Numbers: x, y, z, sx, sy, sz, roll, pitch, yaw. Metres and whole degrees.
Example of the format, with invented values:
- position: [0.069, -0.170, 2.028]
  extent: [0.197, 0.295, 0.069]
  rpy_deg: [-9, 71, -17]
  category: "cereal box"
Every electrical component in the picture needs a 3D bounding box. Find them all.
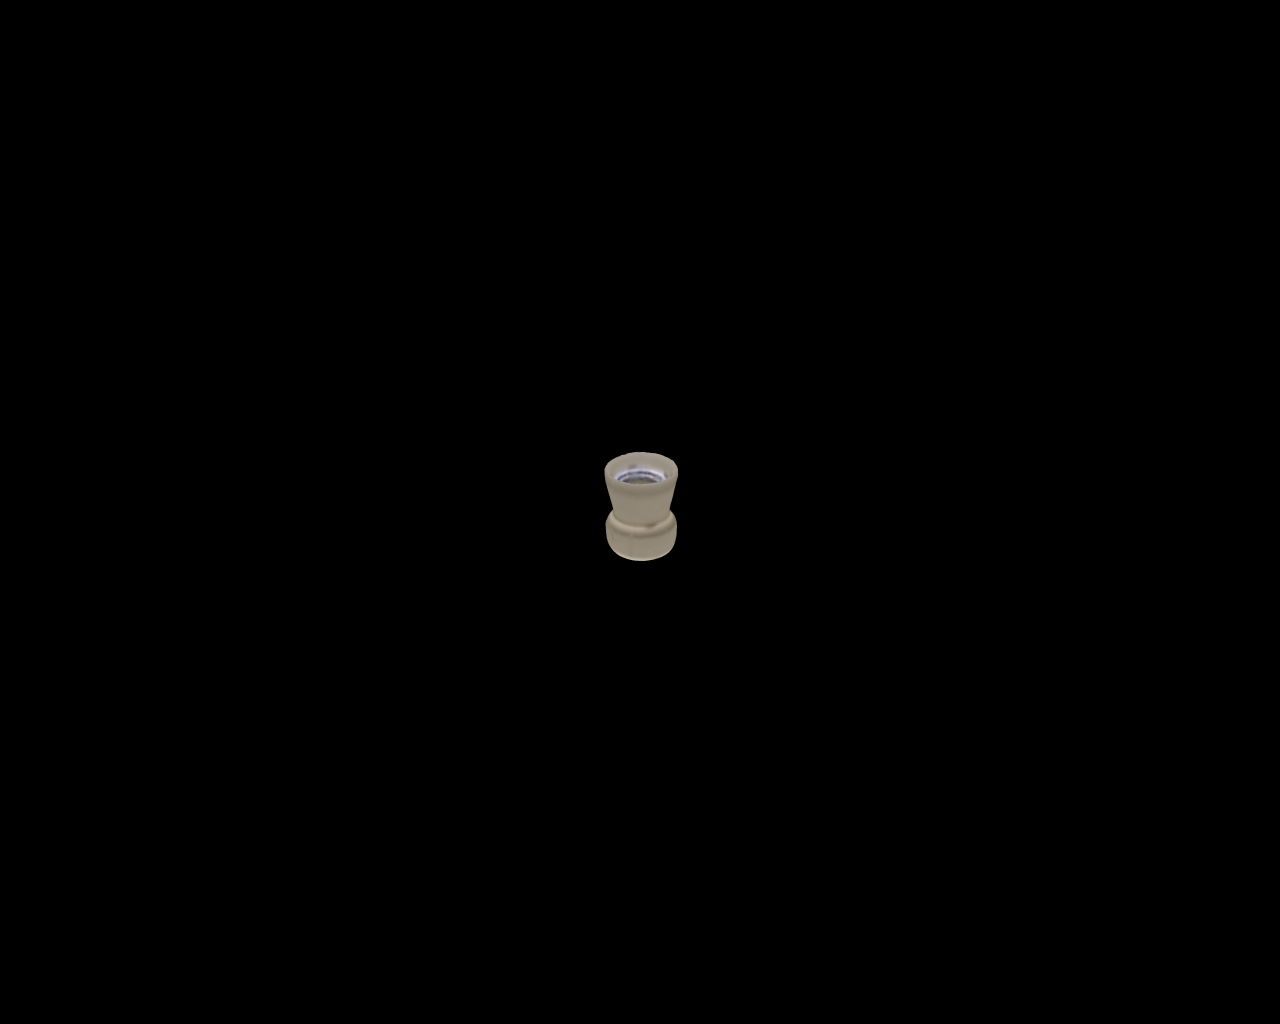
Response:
- position: [0.001, -0.003, 0.650]
  extent: [0.045, 0.055, 0.045]
  rpy_deg: [0, 29, 0]
  category: "electrical component"
